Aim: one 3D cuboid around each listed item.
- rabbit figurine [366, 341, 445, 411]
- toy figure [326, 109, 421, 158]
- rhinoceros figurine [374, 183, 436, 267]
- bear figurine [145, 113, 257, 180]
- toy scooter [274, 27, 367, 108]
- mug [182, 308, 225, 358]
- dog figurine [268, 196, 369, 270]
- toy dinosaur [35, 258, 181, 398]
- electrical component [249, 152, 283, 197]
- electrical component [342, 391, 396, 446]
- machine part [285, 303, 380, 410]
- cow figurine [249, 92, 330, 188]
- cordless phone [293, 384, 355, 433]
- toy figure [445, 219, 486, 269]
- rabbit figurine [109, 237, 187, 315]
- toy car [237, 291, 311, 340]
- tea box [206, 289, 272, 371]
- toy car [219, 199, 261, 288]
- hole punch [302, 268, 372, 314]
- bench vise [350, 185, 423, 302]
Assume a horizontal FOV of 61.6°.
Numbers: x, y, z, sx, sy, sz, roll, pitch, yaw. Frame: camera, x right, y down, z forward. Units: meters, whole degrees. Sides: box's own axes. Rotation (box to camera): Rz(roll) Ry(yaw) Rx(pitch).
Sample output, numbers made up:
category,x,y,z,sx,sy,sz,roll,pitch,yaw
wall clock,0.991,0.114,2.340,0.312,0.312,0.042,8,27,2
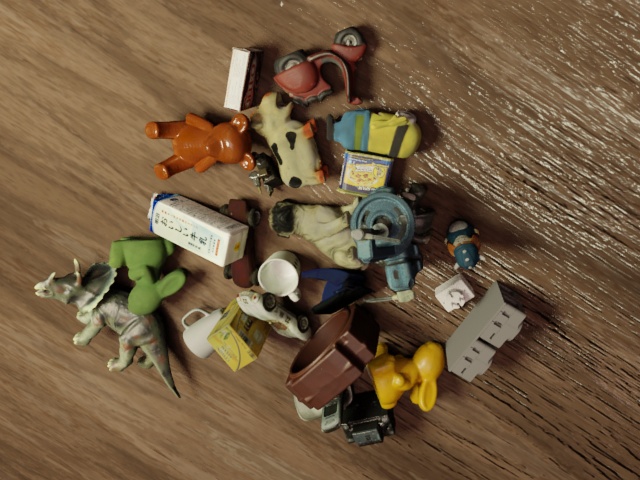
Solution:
category,x,y,z,sx,sy,sz,roll,pitch,yaw
rabbit figurine,0.198,0.288,1.164,0.173,0.122,0.162,-24,88,-8
toy figure,0.101,-0.203,1.020,0.180,0.082,0.089,1,122,4
rhinoceros figurine,0.171,-0.024,1.083,0.112,0.073,0.190,30,114,10
bear figurine,-0.223,-0.178,1.028,0.196,0.132,0.120,13,118,42
toy scooter,0.011,-0.301,1.003,0.184,0.075,0.135,-19,107,11
mug,-0.255,0.198,1.233,0.107,0.081,0.109,-39,94,8
dog figurine,-0.001,-0.007,1.111,0.191,0.121,0.172,-4,107,26
toy dinosaur,-0.445,0.192,1.244,0.405,0.131,0.192,35,112,-11
electrical component,-0.110,-0.130,1.076,0.045,0.102,0.078,-29,83,11
electrical component,0.111,0.402,1.212,0.115,0.134,0.058,-19,106,14
machine part,0.026,0.239,1.130,0.087,0.201,0.201,45,111,-6
cow figurine,-0.066,-0.194,1.052,0.127,0.085,0.194,-14,111,12
cordless phone,0.004,0.371,1.192,0.147,0.184,0.088,-27,108,17
toy figure,0.273,0.007,1.028,0.058,0.154,0.064,37,113,-8
rabbit figurine,-0.375,0.079,1.187,0.159,0.121,0.170,-1,96,-12
toy car,-0.096,0.162,1.156,0.074,0.056,0.201,-1,150,42
tea box,-0.167,0.191,1.162,0.068,0.170,0.098,-34,100,18
toy car,-0.166,0.008,1.157,0.089,0.053,0.201,9,111,28
hole punch,0.035,0.091,1.110,0.116,0.142,0.092,-28,68,19
bench vise,0.112,0.011,0.954,0.129,0.240,0.223,0,92,24
